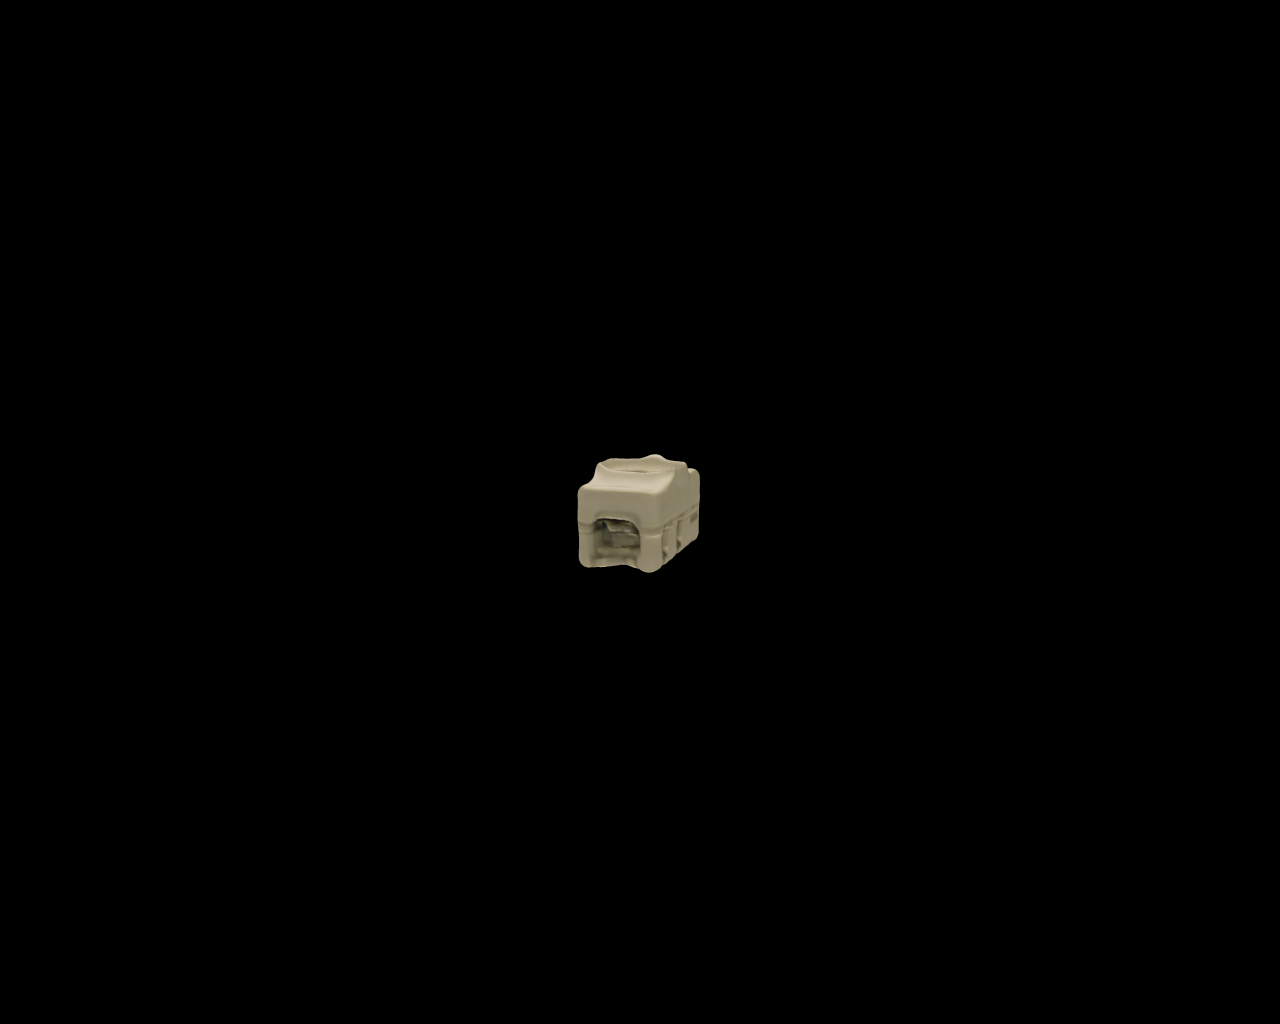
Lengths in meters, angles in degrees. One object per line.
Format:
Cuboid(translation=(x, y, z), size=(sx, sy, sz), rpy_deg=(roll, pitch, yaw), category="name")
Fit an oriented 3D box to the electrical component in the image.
Cuboid(translation=(0.001, -0.003, 0.650), size=(0.050, 0.055, 0.089), rpy_deg=(4, 13, 19), category="electrical component")
